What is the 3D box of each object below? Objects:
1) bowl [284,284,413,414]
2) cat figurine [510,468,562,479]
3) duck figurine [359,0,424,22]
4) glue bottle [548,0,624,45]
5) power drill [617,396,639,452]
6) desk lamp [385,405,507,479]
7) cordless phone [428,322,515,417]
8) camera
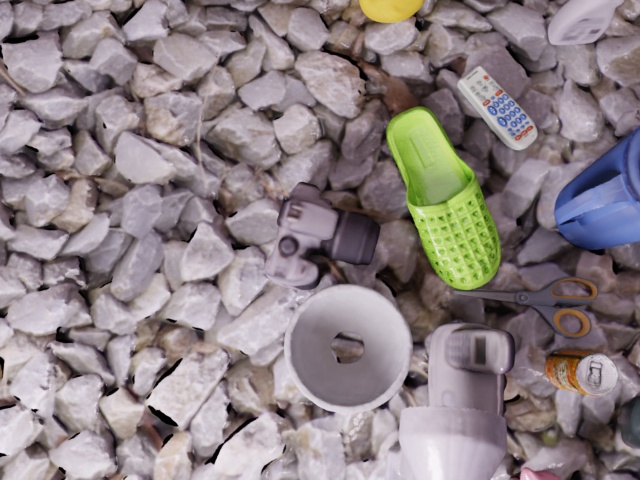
[{"bbox_3d":[0.037,0.145,0.772,0.167,0.075,0.167,0,80,0],"label":"bowl"},{"bbox_3d":[0.280,0.343,0.716,0.067,0.118,0.128,-7,80,-1],"label":"cat figurine"},{"bbox_3d":[0.111,-0.379,0.855,0.104,0.086,0.077,-15,80,-2],"label":"duck figurine"},{"bbox_3d":[0.386,-0.332,0.802,0.078,0.173,0.037,-2,80,0],"label":"glue bottle"},{"bbox_3d":[0.468,0.246,0.685,0.229,0.208,0.076,22,81,4],"label":"power drill"},{"bbox_3d":[0.142,0.290,0.676,0.118,0.213,0.203,7,80,2],"label":"desk lamp"},{"bbox_3d":[0.194,0.175,0.710,0.094,0.185,0.147,0,80,1],"label":"cordless phone"},{"bbox_3d":[0.007,0.003,0.783,0.136,0.101,0.143,16,81,3],"label":"camera"}]
